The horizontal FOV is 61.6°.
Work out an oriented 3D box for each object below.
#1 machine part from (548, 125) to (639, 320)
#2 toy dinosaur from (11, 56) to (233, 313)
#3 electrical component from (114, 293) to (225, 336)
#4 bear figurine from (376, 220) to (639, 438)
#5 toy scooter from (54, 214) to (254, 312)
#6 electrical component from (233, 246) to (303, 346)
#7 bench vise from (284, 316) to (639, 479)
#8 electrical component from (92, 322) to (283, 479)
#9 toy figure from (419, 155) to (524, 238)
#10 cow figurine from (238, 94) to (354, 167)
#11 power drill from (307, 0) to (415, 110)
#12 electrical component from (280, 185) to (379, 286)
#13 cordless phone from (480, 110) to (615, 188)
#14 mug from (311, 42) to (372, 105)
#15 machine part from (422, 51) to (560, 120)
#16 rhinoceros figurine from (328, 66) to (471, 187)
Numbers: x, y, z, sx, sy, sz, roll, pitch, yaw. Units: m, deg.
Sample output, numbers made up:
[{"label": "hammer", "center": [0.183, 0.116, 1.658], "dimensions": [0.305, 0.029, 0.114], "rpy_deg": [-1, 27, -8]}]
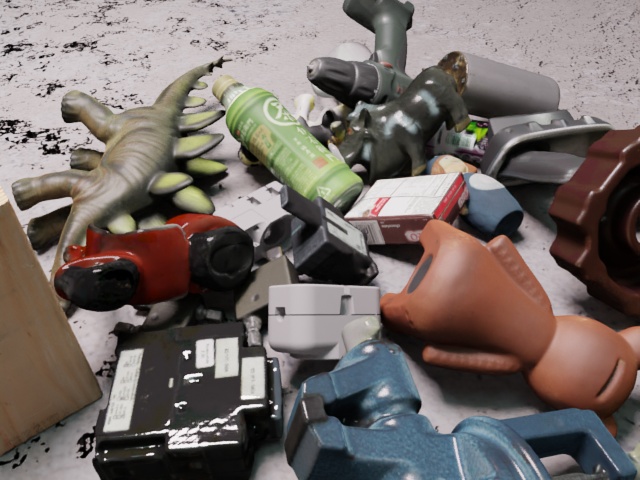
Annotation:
[{"label": "machine part", "center": [0.298, -0.018, 0.492], "dimensions": [0.179, 0.179, 0.056], "rpy_deg": [-9, 17, -9]}, {"label": "toy dinosaur", "center": [-0.216, -0.109, 0.661], "dimensions": [0.199, 0.105, 0.471], "rpy_deg": [7, 50, -2]}, {"label": "electrical component", "center": [-0.139, 0.076, 0.503], "dimensions": [0.094, 0.021, 0.063], "rpy_deg": [8, 42, 8]}, {"label": "bear figurine", "center": [0.162, 0.073, 0.452], "dimensions": [0.196, 0.120, 0.132], "rpy_deg": [29, -1, -4]}, {"label": "toy scooter", "center": [-0.160, 0.016, 0.495], "dimensions": [0.135, 0.075, 0.184], "rpy_deg": [9, 16, 43]}, {"label": "electrical component", "center": [-0.039, 0.055, 0.513], "dimensions": [0.078, 0.045, 0.102], "rpy_deg": [-33, 41, 6]}, {"label": "bench vise", "center": [0.104, 0.143, 0.350], "dimensions": [0.241, 0.128, 0.224], "rpy_deg": [-2, 35, -18]}, {"label": "electrical component", "center": [-0.096, 0.126, 0.419], "dimensions": [0.134, 0.058, 0.115], "rpy_deg": [-3, 43, -3]}, {"label": "toy figure", "center": [0.171, -0.059, 0.632], "dimensions": [0.064, 0.057, 0.155], "rpy_deg": [19, 23, -41]}, {"label": "cow figurine", "center": [-0.026, -0.141, 0.716], "dimensions": [0.167, 0.068, 0.098], "rpy_deg": [-6, 47, -1]}, {"label": "power drill", "center": [0.078, -0.258, 0.741], "dimensions": [0.232, 0.086, 0.207], "rpy_deg": [17, 54, -33]}, {"label": "electrical component", "center": [-0.001, -0.002, 0.523], "dimensions": [0.119, 0.048, 0.075], "rpy_deg": [28, 32, -32]}, {"label": "cordless phone", "center": [0.276, -0.093, 0.592], "dimensions": [0.147, 0.088, 0.184], "rpy_deg": [-8, 15, -8]}, {"label": "mug", "center": [0.043, -0.240, 0.821], "dimensions": [0.110, 0.080, 0.107], "rpy_deg": [-7, 49, -12]}, {"label": "machine part", "center": [0.242, -0.204, 0.739], "dimensions": [0.243, 0.079, 0.079], "rpy_deg": [5, 37, -25]}, {"label": "rhinoceros figurine", "center": [0.089, -0.130, 0.656], "dimensions": [0.190, 0.112, 0.073], "rpy_deg": [-37, 14, 10]}]
